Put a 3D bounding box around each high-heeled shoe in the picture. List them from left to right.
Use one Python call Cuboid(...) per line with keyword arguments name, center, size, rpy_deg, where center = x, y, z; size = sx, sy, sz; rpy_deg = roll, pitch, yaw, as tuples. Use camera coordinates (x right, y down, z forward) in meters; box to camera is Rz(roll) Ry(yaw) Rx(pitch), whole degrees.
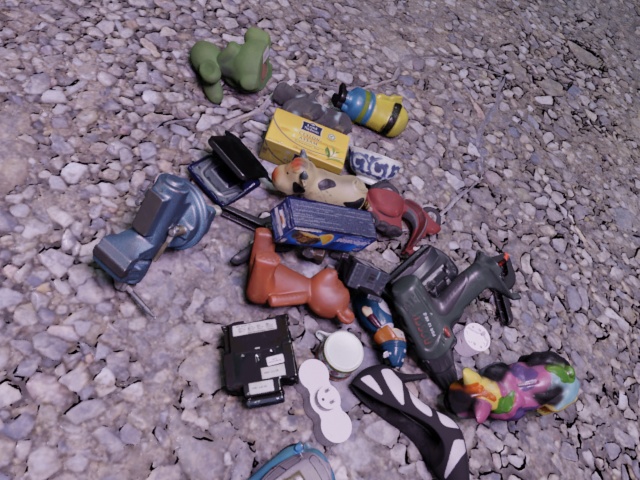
Cuboid(name="high-heeled shoe", center=(0.146, 0.319, 0.880), size=(0.145, 0.086, 0.249), rpy_deg=(-5, 58, -21))

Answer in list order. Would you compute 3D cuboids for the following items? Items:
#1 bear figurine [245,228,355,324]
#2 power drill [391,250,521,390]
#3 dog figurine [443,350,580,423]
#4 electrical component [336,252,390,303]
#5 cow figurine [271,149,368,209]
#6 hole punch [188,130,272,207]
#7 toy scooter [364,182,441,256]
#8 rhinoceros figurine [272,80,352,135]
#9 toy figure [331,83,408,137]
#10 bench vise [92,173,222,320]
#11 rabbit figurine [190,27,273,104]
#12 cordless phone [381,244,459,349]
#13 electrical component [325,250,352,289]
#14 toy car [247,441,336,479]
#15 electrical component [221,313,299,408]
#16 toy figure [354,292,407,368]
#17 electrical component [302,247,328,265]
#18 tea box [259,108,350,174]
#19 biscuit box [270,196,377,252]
Cuboid(name="bear figurine", center=(-0.028, 0.070, 0.931), size=(0.196, 0.131, 0.120), rpy_deg=(10, 29, -8))
Cuboid(name="power drill", center=(0.246, 0.131, 0.953), size=(0.207, 0.086, 0.232), rpy_deg=(-35, 105, 5))
Cuboid(name="dog figurine", center=(0.319, 0.252, 0.910), size=(0.219, 0.192, 0.108), rpy_deg=(14, 59, -50))
Cuboid(name="electrical component", center=(0.080, 0.067, 0.952), size=(0.075, 0.119, 0.047), rpy_deg=(21, 96, -18))
Cuboid(name="cow figurine", center=(0.000, -0.104, 1.045), size=(0.195, 0.127, 0.085), rpy_deg=(11, 55, -18))
Cuboid(name="hole punch", center=(-0.174, -0.133, 1.029), size=(0.142, 0.092, 0.116), rpy_deg=(46, 25, 6))
Cuboid(name="toy scooter", center=(0.164, -0.033, 1.100), size=(0.184, 0.075, 0.135), rpy_deg=(24, 57, -12))
Cuboid(name="rhinoceros figurine", center=(-0.016, -0.280, 1.176), size=(0.190, 0.073, 0.112), rpy_deg=(27, 56, -5))
Cuboid(name="toy figure", center=(0.116, -0.293, 1.232), size=(0.180, 0.082, 0.089), rpy_deg=(14, 76, -22))
Cuboid(name="bench vise", center=(-0.246, -0.013, 0.887), size=(0.129, 0.223, 0.240), rpy_deg=(28, 20, 15))
Cuboid(name="rabbit figurine", center=(-0.201, -0.367, 1.153), size=(0.170, 0.121, 0.159), rpy_deg=(13, 62, 8))
Cuboid(name="cordless phone", center=(0.217, 0.112, 1.015), size=(0.146, 0.089, 0.184), rpy_deg=(-40, 90, -9))
Cuboid(name="electrical component", center=(0.057, 0.058, 1.033), size=(0.094, 0.021, 0.063), rpy_deg=(25, 54, -5))
Cuboid(name="toy car", center=(-0.042, 0.356, 0.769), size=(0.162, 0.103, 0.109), rpy_deg=(-19, 68, -31))
Cuboid(name="electrical component", center=(-0.095, 0.194, 0.853), size=(0.115, 0.058, 0.134), rpy_deg=(-9, 62, -1))
Cuboid(name="toy figure", center=(0.111, 0.156, 0.953), size=(0.064, 0.057, 0.155), rpy_deg=(1, 40, -34))
Cuboid(name="electrical component", center=(-0.003, -0.002, 1.011), size=(0.045, 0.078, 0.102), rpy_deg=(20, 55, -4))
Cuboid(name="tea box", center=(-0.032, -0.193, 1.121), size=(0.170, 0.068, 0.098), rpy_deg=(18, 57, -9))
Cuboid(name="biscuit box", center=(0.011, -0.024, 0.946), size=(0.202, 0.059, 0.063), rpy_deg=(8, 60, -40))
